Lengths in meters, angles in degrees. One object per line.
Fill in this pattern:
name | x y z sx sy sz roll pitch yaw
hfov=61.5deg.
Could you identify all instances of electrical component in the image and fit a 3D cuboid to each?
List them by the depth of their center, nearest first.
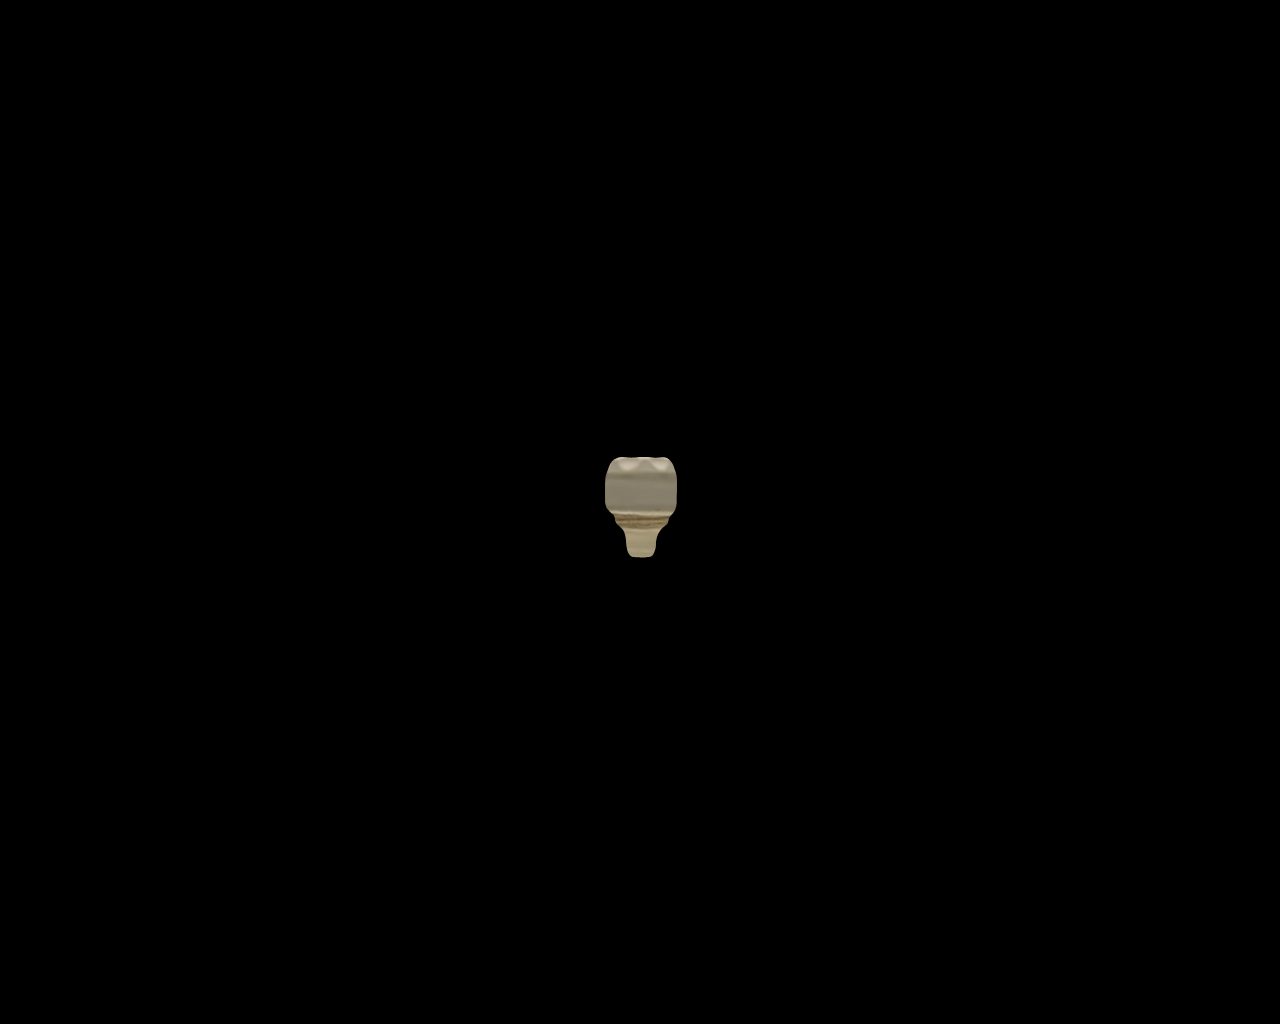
electrical component | 0.001 -0.003 0.650 0.043 0.062 0.043 0 0 0
